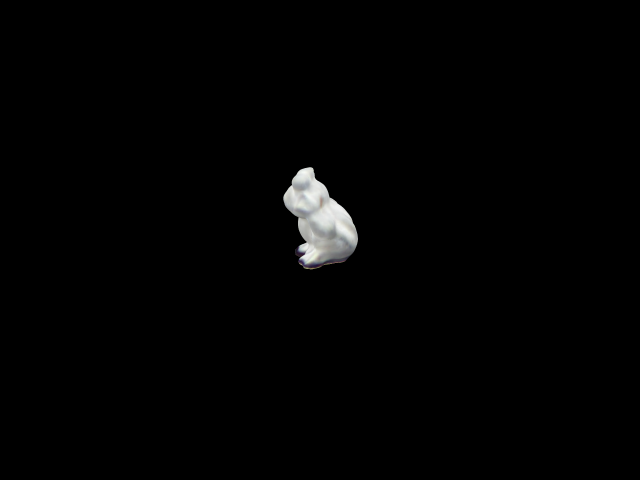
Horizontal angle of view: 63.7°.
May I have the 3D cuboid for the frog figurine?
[{"bbox_3d":[0.003,-0.043,0.850,0.123,0.157,0.139,3,17,9],"label":"frog figurine"}]
